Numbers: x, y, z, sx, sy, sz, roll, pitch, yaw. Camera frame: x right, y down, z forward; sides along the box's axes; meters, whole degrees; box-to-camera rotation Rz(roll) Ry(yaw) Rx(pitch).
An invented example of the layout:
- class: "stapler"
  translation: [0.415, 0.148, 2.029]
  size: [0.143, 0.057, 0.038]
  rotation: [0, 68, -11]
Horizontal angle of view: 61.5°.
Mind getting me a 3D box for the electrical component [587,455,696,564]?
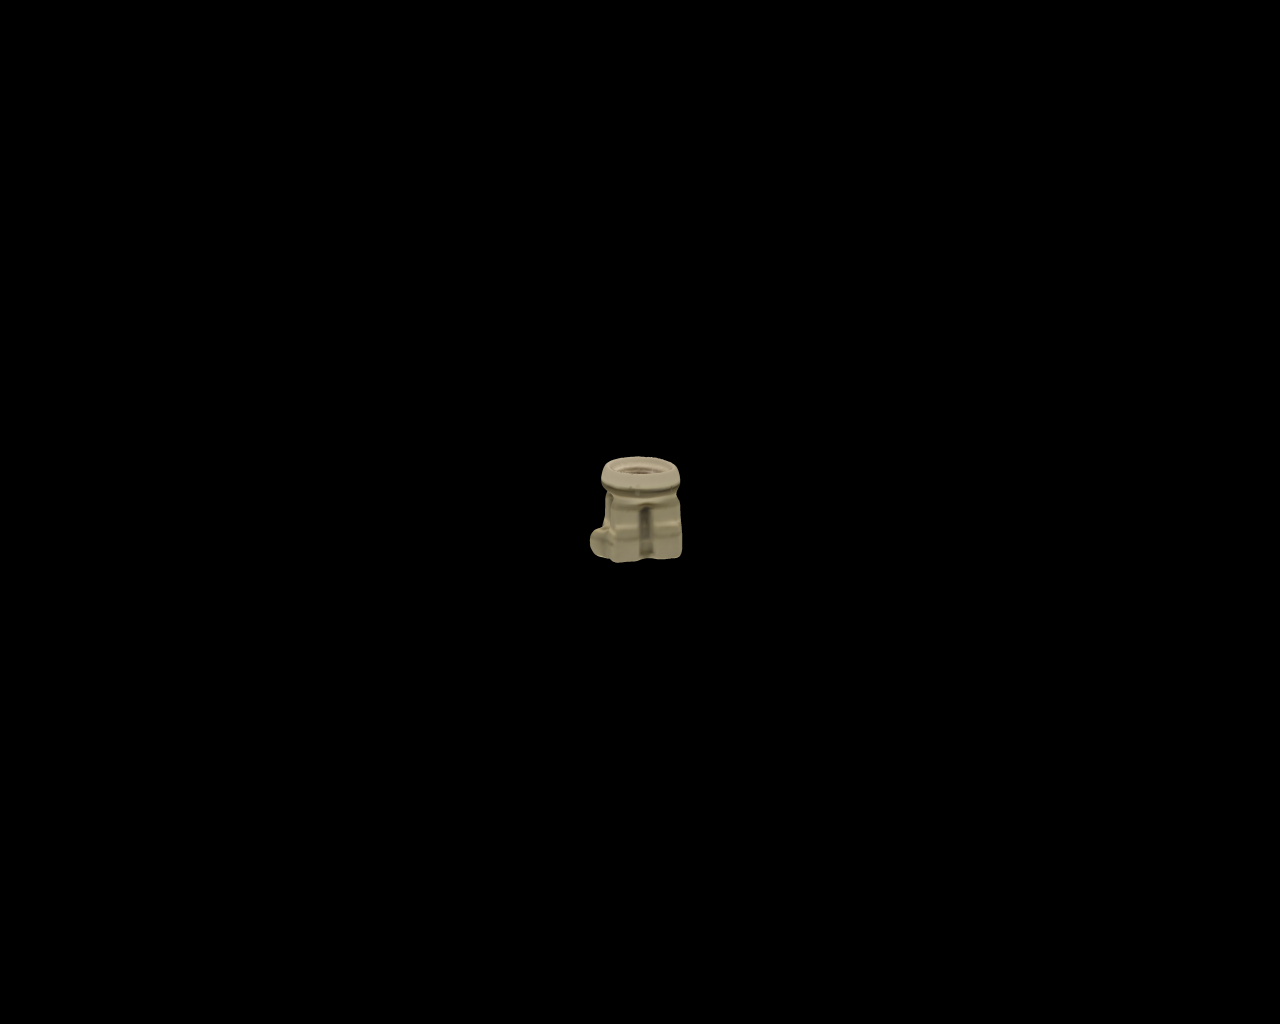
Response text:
- class: "electrical component"
  translation: [0.001, -0.003, 0.650]
  size: [0.066, 0.055, 0.048]
  rotation: [-4, 20, -12]
